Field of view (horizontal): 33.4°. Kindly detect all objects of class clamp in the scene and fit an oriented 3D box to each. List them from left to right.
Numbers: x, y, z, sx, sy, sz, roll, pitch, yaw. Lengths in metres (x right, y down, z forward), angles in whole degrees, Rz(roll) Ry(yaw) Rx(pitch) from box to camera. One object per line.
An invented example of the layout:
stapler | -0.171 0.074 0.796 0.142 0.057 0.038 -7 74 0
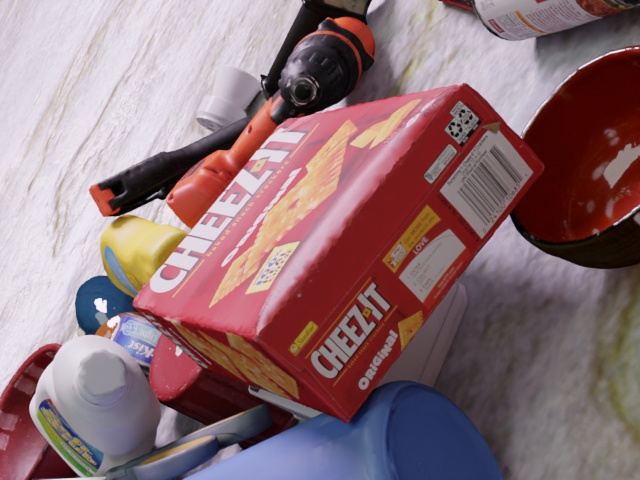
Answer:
clamp | -0.138 -0.053 0.933 0.171 0.039 0.120 -26 -10 -42

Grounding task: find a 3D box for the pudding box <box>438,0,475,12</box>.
pudding box | 0.123 -0.219 0.761 0.113 0.039 0.090 -56 29 5

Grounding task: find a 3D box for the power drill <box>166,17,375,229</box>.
power drill | -0.036 -0.084 0.810 0.188 0.057 0.184 -45 4 23

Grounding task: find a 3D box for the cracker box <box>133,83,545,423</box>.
cracker box | -0.004 0.001 0.584 0.164 0.072 0.214 -51 20 -15

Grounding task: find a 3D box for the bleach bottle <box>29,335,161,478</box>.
bleach bottle | -0.155 0.110 0.731 0.068 0.102 0.251 -40 -7 -21

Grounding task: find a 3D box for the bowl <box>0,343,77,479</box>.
bowl | -0.247 0.176 0.952 0.162 0.055 0.162 -37 37 34

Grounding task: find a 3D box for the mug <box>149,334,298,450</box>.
mug | -0.054 0.080 0.721 0.117 0.081 0.093 -43 34 27

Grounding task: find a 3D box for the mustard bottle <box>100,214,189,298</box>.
mustard bottle | -0.134 0.023 0.877 0.058 0.096 0.192 -46 26 -16

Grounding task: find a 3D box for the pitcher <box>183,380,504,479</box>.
pitcher | -0.023 0.177 0.551 0.243 0.144 0.149 -34 79 32

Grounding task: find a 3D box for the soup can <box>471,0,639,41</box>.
soup can | 0.148 -0.163 0.647 0.102 0.068 0.068 -5 60 56

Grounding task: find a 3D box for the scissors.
scissors | -0.122 0.147 0.651 0.202 0.016 0.096 -26 -3 14

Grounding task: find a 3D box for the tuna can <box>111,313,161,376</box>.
tuna can | -0.117 0.088 0.806 0.086 0.086 0.033 3 65 57
